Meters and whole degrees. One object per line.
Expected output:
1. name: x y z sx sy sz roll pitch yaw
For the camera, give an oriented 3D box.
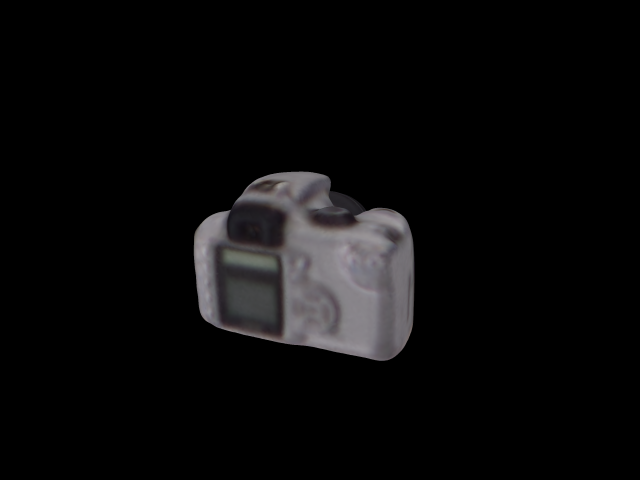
1. camera: 0.004 0.001 0.400 0.142 0.101 0.137 8 20 23
